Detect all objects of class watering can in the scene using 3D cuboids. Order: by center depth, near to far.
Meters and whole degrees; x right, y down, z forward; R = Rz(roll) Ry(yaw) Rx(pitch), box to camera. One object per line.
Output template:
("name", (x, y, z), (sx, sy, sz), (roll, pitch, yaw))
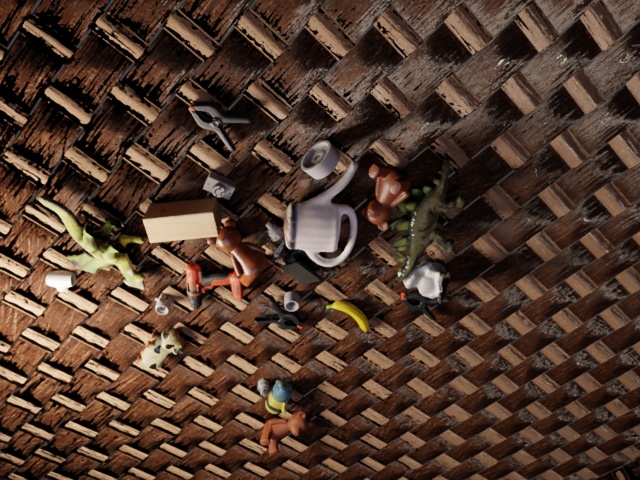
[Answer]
("watering can", (0.005, -0.079, 1.561), (0.224, 0.106, 0.342), (3, 111, -4))

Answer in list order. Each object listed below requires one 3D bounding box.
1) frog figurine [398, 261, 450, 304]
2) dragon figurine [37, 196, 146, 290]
("frog figurine", (0.347, 0.129, 1.730), (0.160, 0.125, 0.134), (15, 141, 31))
("dragon figurine", (-0.708, 0.030, 1.598), (0.407, 0.125, 0.239), (34, 125, -22))
